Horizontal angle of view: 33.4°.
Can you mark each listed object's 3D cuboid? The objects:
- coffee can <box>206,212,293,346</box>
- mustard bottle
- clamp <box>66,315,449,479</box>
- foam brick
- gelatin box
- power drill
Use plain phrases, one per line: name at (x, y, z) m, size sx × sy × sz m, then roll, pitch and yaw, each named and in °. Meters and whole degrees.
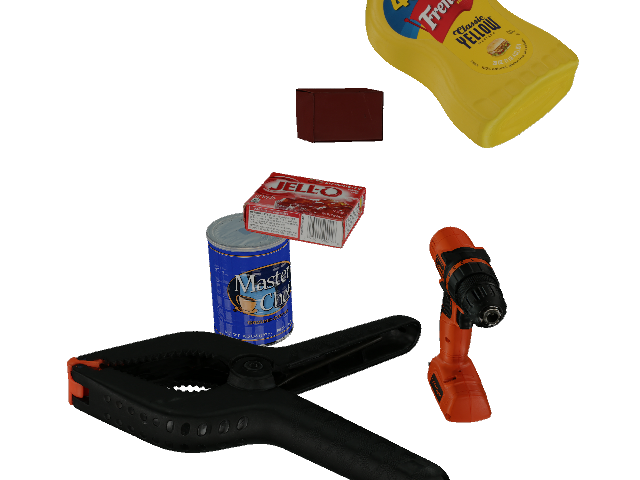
coffee can at (-0.087, 0.049, 1.334) m, size 0.103 × 0.140 × 0.103 m, roll -1°, pitch 26°, yaw 0°
mustard bottle at (0.090, -0.157, 0.788) m, size 0.096 × 0.192 × 0.058 m, roll -36°, pitch -25°, yaw -17°
clamp at (-0.032, 0.080, 0.596) m, size 0.210 × 0.036 × 0.164 m, roll 7°, pitch 25°, yaw 4°
foam brick at (0.019, -0.127, 1.083) m, size 0.078 × 0.051 × 0.053 m, roll -3°, pitch 13°, yaw -20°
gelatin box at (-0.013, -0.028, 0.916) m, size 0.089 × 0.030 × 0.073 m, roll 11°, pitch 27°, yaw 14°
power drill at (0.157, 0.099, 1.149) m, size 0.057 × 0.188 × 0.184 m, roll -2°, pitch 25°, yaw -6°
